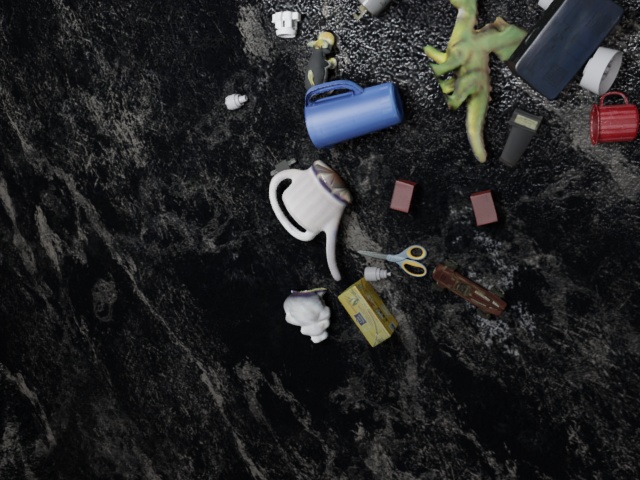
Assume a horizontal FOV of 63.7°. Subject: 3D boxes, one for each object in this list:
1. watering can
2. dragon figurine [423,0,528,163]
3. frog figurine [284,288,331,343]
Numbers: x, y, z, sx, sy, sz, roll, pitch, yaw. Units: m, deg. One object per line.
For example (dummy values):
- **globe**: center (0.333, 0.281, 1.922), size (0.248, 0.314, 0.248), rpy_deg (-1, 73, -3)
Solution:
- **watering can**: center (0.004, -0.073, 1.442), size (0.221, 0.105, 0.349), rpy_deg (-43, 82, 23)
- **dragon figurine**: center (0.396, -0.415, 1.230), size (0.241, 0.123, 0.408), rpy_deg (-27, 97, 16)
- **frog figurine**: center (-0.034, 0.224, 1.505), size (0.137, 0.122, 0.160), rpy_deg (-7, 86, 4)
